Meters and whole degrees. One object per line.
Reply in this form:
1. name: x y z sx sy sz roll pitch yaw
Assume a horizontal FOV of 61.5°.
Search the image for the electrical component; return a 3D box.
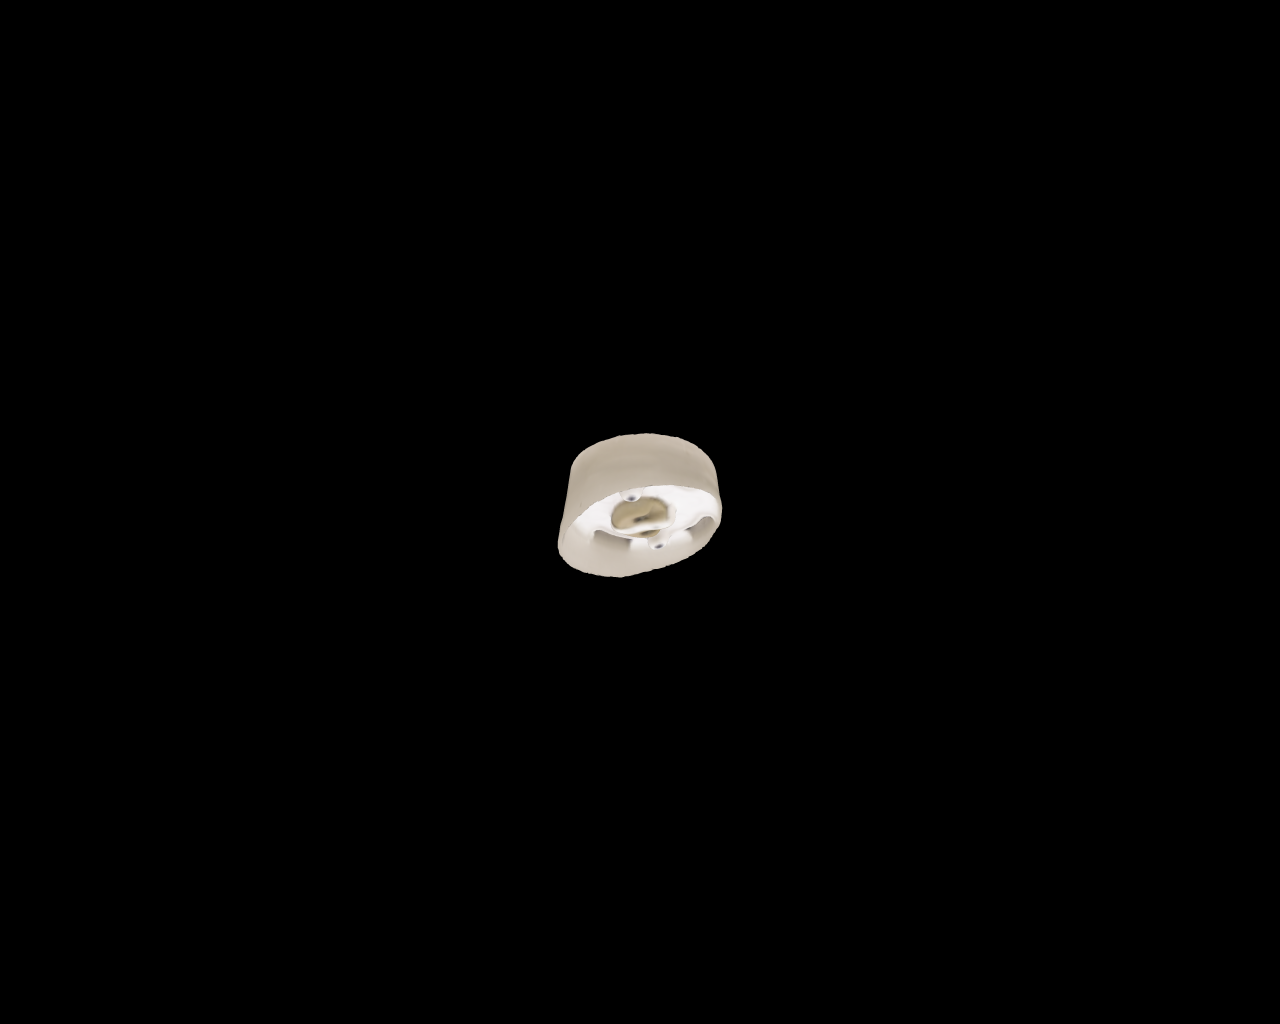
1. electrical component: 0.001 -0.003 0.650 0.099 0.064 0.099 0 -30 0
